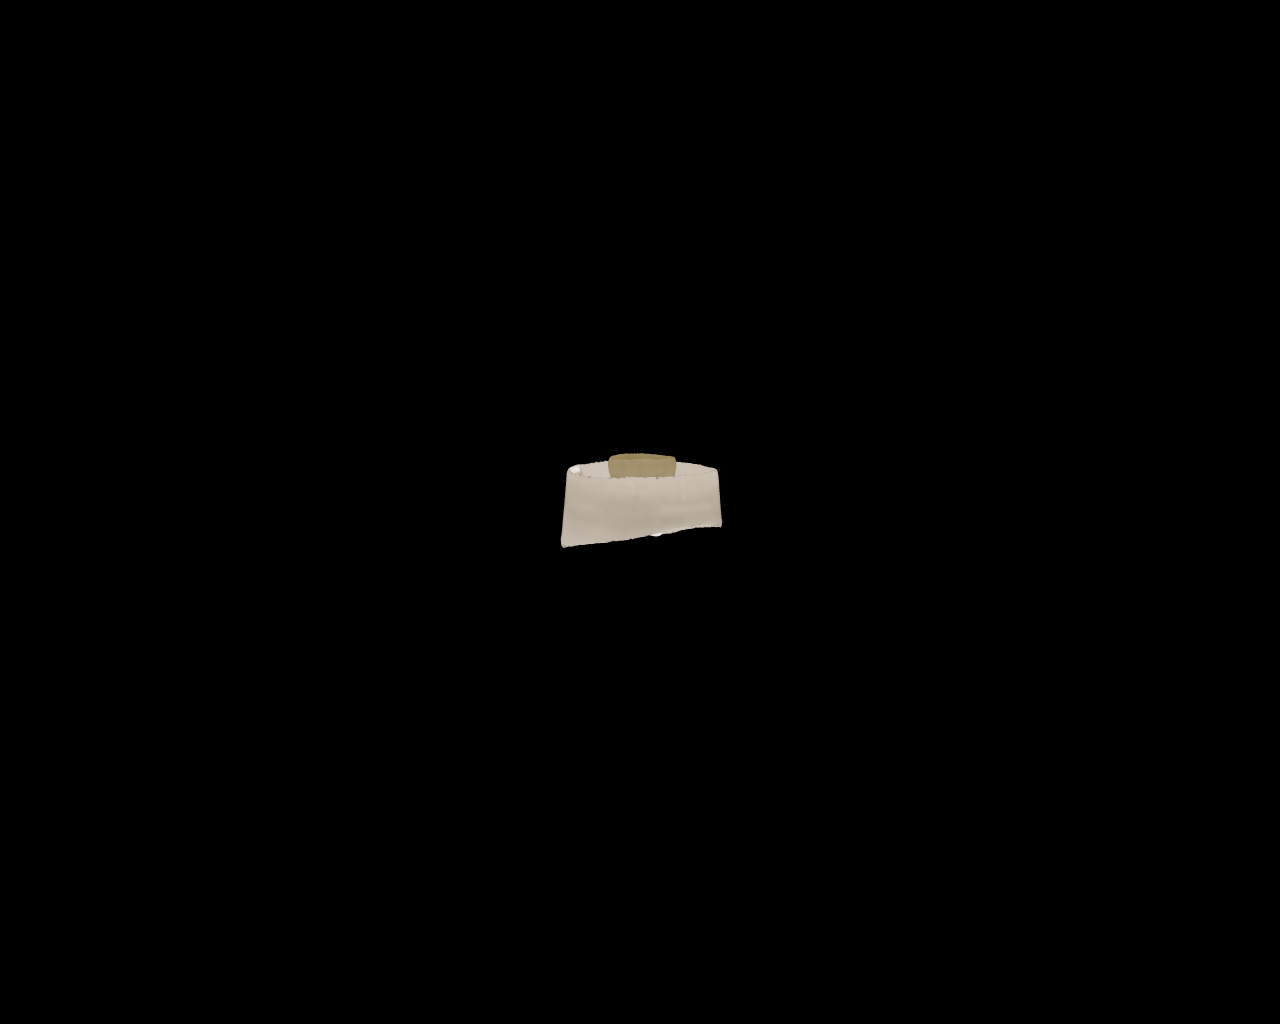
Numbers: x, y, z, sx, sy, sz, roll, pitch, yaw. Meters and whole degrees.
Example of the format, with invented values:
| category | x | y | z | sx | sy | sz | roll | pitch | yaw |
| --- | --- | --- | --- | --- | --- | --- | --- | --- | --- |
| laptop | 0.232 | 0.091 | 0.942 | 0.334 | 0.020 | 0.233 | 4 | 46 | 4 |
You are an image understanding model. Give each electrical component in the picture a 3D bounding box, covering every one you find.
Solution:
| category | x | y | z | sx | sy | sz | roll | pitch | yaw |
| --- | --- | --- | --- | --- | --- | --- | --- | --- | --- |
| electrical component | 0.001 | -0.003 | 0.650 | 0.099 | 0.064 | 0.099 | 0 | 10 | 0 |
